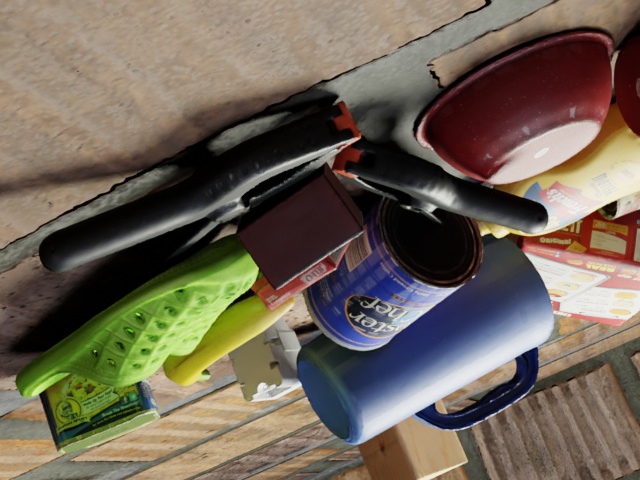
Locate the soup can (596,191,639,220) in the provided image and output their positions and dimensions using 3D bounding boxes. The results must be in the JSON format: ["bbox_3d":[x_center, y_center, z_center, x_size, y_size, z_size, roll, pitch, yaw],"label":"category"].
[{"bbox_3d":[0.314,-0.069,1.030,0.102,0.068,0.068,-21,163,-8],"label":"soup can"}]

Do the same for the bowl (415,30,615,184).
[{"bbox_3d":[0.155,-0.087,0.794,0.162,0.055,0.162,-20,163,-7],"label":"bowl"}]

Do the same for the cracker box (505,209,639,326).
[{"bbox_3d":[0.277,0.022,1.149,0.164,0.072,0.214,11,162,1],"label":"cracker box"}]

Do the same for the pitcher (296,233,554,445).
[{"bbox_3d":[0.106,0.108,1.059,0.242,0.149,0.145,-29,146,-22],"label":"pitcher"}]

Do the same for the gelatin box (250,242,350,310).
[{"bbox_3d":[-0.010,0.009,0.850,0.073,0.030,0.089,-34,-165,30],"label":"gelatin box"}]

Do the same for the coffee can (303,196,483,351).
[{"bbox_3d":[0.061,0.024,0.932,0.102,0.103,0.141,-11,160,-34],"label":"coffee can"}]

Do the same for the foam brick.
[{"bbox_3d":[-0.014,-0.012,0.762,0.078,0.051,0.053,-34,-167,10],"label":"foam brick"}]

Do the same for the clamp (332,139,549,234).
[{"bbox_3d":[0.086,-0.037,0.789,0.120,0.039,0.171,2,170,44],"label":"clamp"}]

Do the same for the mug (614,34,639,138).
[{"bbox_3d":[0.275,-0.121,0.779,0.081,0.093,0.117,-13,172,-14],"label":"mug"}]

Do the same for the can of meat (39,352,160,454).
[{"bbox_3d":[-0.207,0.141,0.984,0.102,0.084,0.057,-21,163,-4],"label":"can of meat"}]

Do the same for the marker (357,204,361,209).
[{"bbox_3d":[-0.006,0.001,0.921,0.020,0.020,0.121,-5,156,-45],"label":"marker"}]

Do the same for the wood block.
[{"bbox_3d":[0.089,0.205,1.344,0.090,0.206,0.091,-10,160,-36],"label":"wood block"}]

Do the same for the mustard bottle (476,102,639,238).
[{"bbox_3d":[0.218,-0.053,0.961,0.192,0.058,0.096,-28,141,22],"label":"mustard bottle"}]

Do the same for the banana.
[{"bbox_3d":[-0.094,0.090,0.946,0.069,0.037,0.198,-23,169,-38],"label":"banana"}]

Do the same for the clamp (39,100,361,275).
[{"bbox_3d":[-0.069,-0.029,0.718,0.210,0.036,0.164,-28,173,4],"label":"clamp"}]
